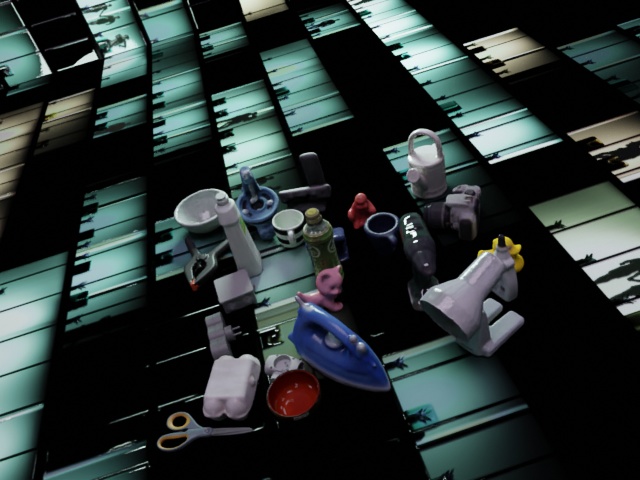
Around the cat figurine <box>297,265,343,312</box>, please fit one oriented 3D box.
[{"bbox_3d":[0.004,0.116,1.339,0.128,0.118,0.067,-24,42,-9],"label":"cat figurine"}]

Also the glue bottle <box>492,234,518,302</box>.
[{"bbox_3d":[0.395,0.054,1.243,0.037,0.173,0.078,-28,42,-13],"label":"glue bottle"}]

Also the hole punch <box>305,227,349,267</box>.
[{"bbox_3d":[0.014,0.005,1.480,0.108,0.091,0.101,-14,41,2],"label":"hole punch"}]

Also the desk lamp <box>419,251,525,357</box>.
[{"bbox_3d":[0.307,0.135,1.150,0.203,0.214,0.117,-36,45,-21],"label":"desk lamp"}]

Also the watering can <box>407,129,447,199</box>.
[{"bbox_3d":[0.288,-0.210,1.553,0.100,0.194,0.173,-4,42,14],"label":"watering can"}]

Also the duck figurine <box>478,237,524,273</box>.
[{"bbox_3d":[0.419,0.030,1.329,0.104,0.086,0.077,4,45,21],"label":"duck figurine"}]

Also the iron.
[{"bbox_3d":[0.040,0.212,1.204,0.257,0.142,0.119,26,56,38],"label":"iron"}]

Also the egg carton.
[{"bbox_3d":[-0.185,0.313,1.218,0.107,0.069,0.150,-5,42,12],"label":"egg carton"}]

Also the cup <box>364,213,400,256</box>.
[{"bbox_3d":[0.167,0.000,1.434,0.092,0.095,0.117,-24,42,-9],"label":"cup"}]

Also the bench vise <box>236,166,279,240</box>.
[{"bbox_3d":[-0.198,-0.127,1.595,0.122,0.220,0.206,-34,44,-19],"label":"bench vise"}]

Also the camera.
[{"bbox_3d":[0.338,-0.081,1.465,0.136,0.101,0.143,2,44,20],"label":"camera"}]

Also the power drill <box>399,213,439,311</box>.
[{"bbox_3d":[0.225,0.056,1.267,0.075,0.209,0.229,-13,41,4],"label":"power drill"}]

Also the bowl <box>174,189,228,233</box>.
[{"bbox_3d":[-0.338,-0.072,1.689,0.167,0.075,0.167,-9,42,8],"label":"bowl"}]

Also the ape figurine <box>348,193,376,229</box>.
[{"bbox_3d":[0.113,-0.086,1.549,0.077,0.092,0.076,4,45,21],"label":"ape figurine"}]

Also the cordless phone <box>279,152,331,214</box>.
[{"bbox_3d":[-0.051,-0.168,1.620,0.147,0.185,0.094,-10,41,7],"label":"cordless phone"}]
